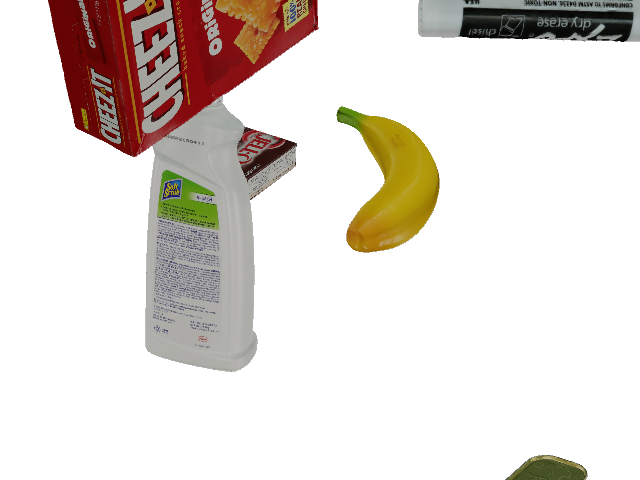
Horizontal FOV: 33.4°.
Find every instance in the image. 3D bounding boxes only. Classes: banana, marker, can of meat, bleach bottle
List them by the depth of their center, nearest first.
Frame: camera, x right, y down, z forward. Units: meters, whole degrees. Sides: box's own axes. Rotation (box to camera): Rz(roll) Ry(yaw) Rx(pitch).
[{"bbox_3d":[0.098,-0.085,0.406,0.121,0.020,0.020,2,0,0],"label":"marker"},{"bbox_3d":[0.048,-0.040,0.729,0.069,0.037,0.198,1,28,-2],"label":"banana"},{"bbox_3d":[0.188,0.248,0.919,0.058,0.084,0.101,11,26,41],"label":"can of meat"},{"bbox_3d":[-0.098,-0.016,0.919,0.102,0.251,0.068,11,23,11],"label":"bleach bottle"}]

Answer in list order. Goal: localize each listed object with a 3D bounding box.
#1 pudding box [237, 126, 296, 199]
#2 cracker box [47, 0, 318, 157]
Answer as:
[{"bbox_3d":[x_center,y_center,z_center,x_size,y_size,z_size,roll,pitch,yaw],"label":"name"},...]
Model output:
[{"bbox_3d":[-0.095,-0.094,1.288,0.090,0.039,0.113,19,38,25],"label":"pudding box"},{"bbox_3d":[-0.091,-0.185,0.771,0.072,0.164,0.213,27,51,27],"label":"cracker box"}]
